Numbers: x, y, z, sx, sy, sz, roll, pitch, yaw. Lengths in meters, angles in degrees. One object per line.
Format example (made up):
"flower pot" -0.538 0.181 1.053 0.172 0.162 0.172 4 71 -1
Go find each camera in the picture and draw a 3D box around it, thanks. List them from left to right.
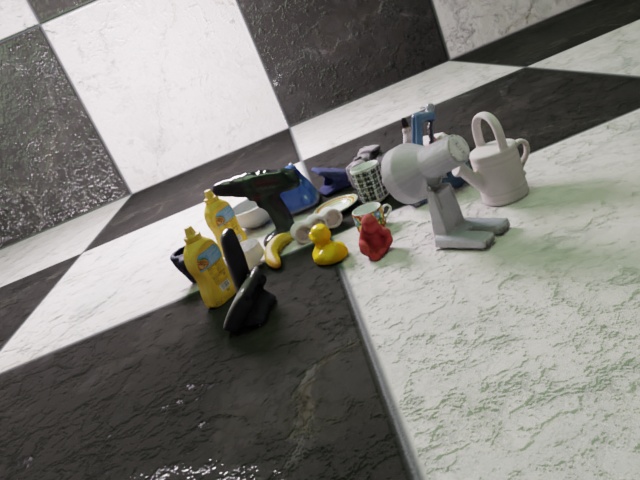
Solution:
"camera" 0.167 -0.227 1.701 0.136 0.101 0.143 0 30 48

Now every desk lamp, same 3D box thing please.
"desk lamp" 0.239 -0.099 1.123 0.118 0.214 0.202 -37 24 -34

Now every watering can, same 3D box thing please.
"watering can" 0.363 -0.174 1.210 0.173 0.194 0.100 -35 23 -30

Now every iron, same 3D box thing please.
"iron" -0.077 -0.173 1.771 0.118 0.142 0.258 -19 20 10

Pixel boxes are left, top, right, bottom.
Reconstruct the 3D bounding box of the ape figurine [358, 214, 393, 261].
"ape figurine" 0.112 -0.012 1.219 0.078 0.092 0.076 -23 20 0

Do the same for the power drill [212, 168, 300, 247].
"power drill" -0.148 -0.093 1.541 0.229 0.209 0.075 -21 20 6

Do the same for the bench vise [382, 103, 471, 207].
"bench vise" 0.246 -0.201 1.370 0.208 0.220 0.121 -29 21 -15

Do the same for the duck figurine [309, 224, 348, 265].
"duck figurine" 0.012 0.005 1.297 0.078 0.086 0.104 -33 22 -26

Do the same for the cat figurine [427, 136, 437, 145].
"cat figurine" 0.295 -0.209 1.488 0.067 0.118 0.128 -5 27 41

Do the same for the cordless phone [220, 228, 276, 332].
"cordless phone" -0.173 0.079 1.161 0.094 0.185 0.147 -18 20 13

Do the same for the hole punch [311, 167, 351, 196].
"hole punch" 0.035 -0.200 1.793 0.101 0.091 0.108 -26 20 -9

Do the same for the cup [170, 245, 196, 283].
"cup" -0.334 0.069 1.499 0.091 0.095 0.117 -22 20 5

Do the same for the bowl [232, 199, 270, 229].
"bowl" -0.202 -0.080 1.768 0.167 0.075 0.167 -20 20 8

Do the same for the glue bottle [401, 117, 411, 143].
"glue bottle" 0.255 -0.253 1.565 0.078 0.173 0.037 -9 24 33

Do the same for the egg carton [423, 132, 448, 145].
"egg carton" 0.313 -0.262 1.678 0.149 0.069 0.107 -4 27 42
